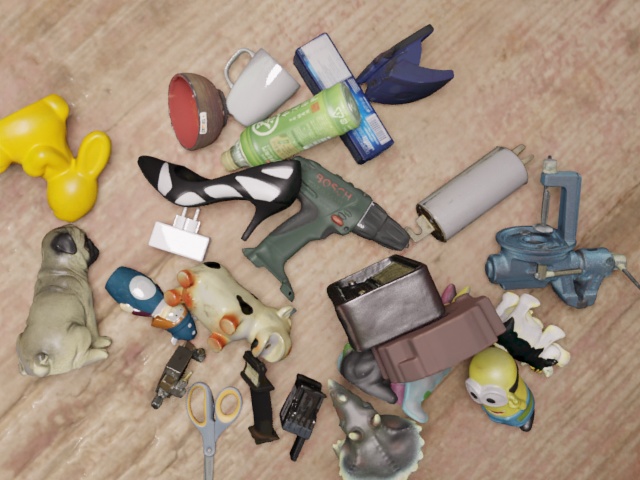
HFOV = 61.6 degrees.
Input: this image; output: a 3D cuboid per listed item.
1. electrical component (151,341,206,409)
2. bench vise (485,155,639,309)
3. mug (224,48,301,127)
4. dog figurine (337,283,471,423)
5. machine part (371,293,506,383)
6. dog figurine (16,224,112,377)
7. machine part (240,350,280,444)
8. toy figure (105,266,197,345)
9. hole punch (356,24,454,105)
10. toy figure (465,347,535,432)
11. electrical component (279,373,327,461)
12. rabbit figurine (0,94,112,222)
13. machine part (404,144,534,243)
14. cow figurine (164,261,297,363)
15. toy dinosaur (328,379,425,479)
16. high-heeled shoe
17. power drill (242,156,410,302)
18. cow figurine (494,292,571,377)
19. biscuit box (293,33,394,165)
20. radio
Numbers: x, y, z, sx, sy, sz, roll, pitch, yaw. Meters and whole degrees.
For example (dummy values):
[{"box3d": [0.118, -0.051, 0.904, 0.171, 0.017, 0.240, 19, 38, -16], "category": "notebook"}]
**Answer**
[{"box3d": [-0.211, 0.200, 0.809, 0.045, 0.102, 0.078, 25, 113, -3], "category": "electrical component"}, {"box3d": [0.378, -0.009, 0.847, 0.224, 0.129, 0.240, 1, 110, 13], "category": "bench vise"}, {"box3d": [-0.103, -0.233, 0.824, 0.109, 0.081, 0.107, 41, 96, -3], "category": "mug"}, {"box3d": [0.152, 0.154, 0.843, 0.191, 0.108, 0.219, 30, 83, -3], "category": "dog figurine"}, {"box3d": [0.151, 0.128, 0.712, 0.179, 0.179, 0.056, -25, 87, -5], "category": "machine part"}, {"box3d": [-0.371, 0.079, 0.755, 0.121, 0.172, 0.190, -7, 98, -17], "category": "dog figurine"}, {"box3d": [-0.094, 0.245, 0.835, 0.039, 0.084, 0.138, -12, 101, -31], "category": "machine part"}, {"box3d": [-0.252, 0.100, 0.817, 0.154, 0.058, 0.064, 35, 77, -4], "category": "toy figure"}, {"box3d": [0.128, -0.252, 0.826, 0.116, 0.142, 0.092, -32, 98, -17], "category": "hole punch"}, {"box3d": [0.286, 0.236, 0.844, 0.180, 0.082, 0.089, 44, 42, -39], "category": "toy figure"}, {"box3d": [-0.035, 0.276, 0.838, 0.048, 0.075, 0.119, 25, 90, -7], "category": "electrical component"}, {"box3d": [-0.385, -0.114, 0.792, 0.162, 0.122, 0.173, -30, 107, -15], "category": "rabbit figurine"}, {"box3d": [0.243, -0.073, 0.862, 0.243, 0.079, 0.079, -36, 94, -6], "category": "machine part"}, {"box3d": [-0.122, 0.110, 0.811, 0.195, 0.127, 0.085, 41, 123, 11], "category": "cow figurine"}, {"box3d": [0.074, 0.406, 0.791, 0.131, 0.192, 0.404, 1, 89, -4], "category": "toy dinosaur"}, {"box3d": [-0.150, -0.105, 0.790, 0.249, 0.086, 0.145, 33, 99, 10], "category": "high-heeled shoe"}, {"box3d": [-0.002, -0.003, 0.834, 0.232, 0.086, 0.207, 42, 90, -2], "category": "power drill"}, {"box3d": [0.337, 0.168, 0.864, 0.167, 0.068, 0.098, 47, 74, -19], "category": "cow figurine"}, {"box3d": [0.036, -0.217, 0.846, 0.059, 0.063, 0.202, -33, 94, -6], "category": "biscuit box"}, {"box3d": [0.084, 0.083, 0.772, 0.131, 0.229, 0.073, -24, 91, -1], "category": "radio"}]
